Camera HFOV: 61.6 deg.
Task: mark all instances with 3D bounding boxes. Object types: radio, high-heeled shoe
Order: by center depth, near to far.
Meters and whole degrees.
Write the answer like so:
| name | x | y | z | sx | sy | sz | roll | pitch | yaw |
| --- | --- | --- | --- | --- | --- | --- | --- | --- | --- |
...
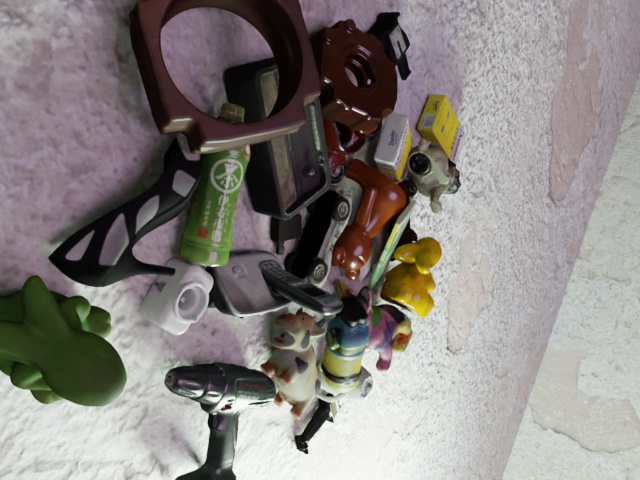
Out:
| name | x | y | z | sx | sy | sz | roll | pitch | yaw |
| --- | --- | --- | --- | --- | --- | --- | --- | --- | --- |
| high-heeled shoe | -0.232 | -0.060 | 0.665 | 0.145 | 0.086 | 0.248 | 14 | 71 | -23 |
| radio | -0.057 | -0.159 | 0.823 | 0.131 | 0.073 | 0.229 | -36 | 129 | -40 |

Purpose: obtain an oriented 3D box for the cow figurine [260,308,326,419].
| name | x | y | z | sx | sy | sz | roll | pitch | yaw |
| --- | --- | --- | --- | --- | --- | --- | --- | --- | --- |
| cow figurine | -0.041 | 0.211 | 0.965 | 0.127 | 0.086 | 0.194 | -43 | 135 | -36 |

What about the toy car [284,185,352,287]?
| name | x | y | z | sx | sy | sz | roll | pitch | yaw |
| --- | --- | --- | --- | --- | --- | --- | --- | --- | --- |
| toy car | -0.002 | -0.003 | 0.949 | 0.056 | 0.074 | 0.201 | 29 | 79 | -48 |

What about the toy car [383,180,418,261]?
| name | x | y | z | sx | sy | sz | roll | pitch | yaw |
| --- | --- | --- | --- | --- | --- | --- | --- | --- | --- |
| toy car | 0.169 | -0.043 | 1.165 | 0.089 | 0.053 | 0.201 | -36 | 136 | -25 |

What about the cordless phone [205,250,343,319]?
| name | x | y | z | sx | sy | sz | roll | pitch | yaw |
| --- | --- | --- | --- | --- | --- | --- | --- | --- | --- |
| cordless phone | -0.070 | 0.083 | 0.801 | 0.146 | 0.184 | 0.088 | -5 | 110 | -52 |

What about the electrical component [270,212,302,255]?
| name | x | y | z | sx | sy | sz | roll | pitch | yaw |
| --- | --- | --- | --- | --- | --- | --- | --- | --- | --- |
| electrical component | -0.056 | -0.022 | 0.916 | 0.063 | 0.021 | 0.094 | -14 | 112 | -50 |

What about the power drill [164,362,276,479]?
| name | x | y | z | sx | sy | sz | roll | pitch | yaw |
| --- | --- | --- | --- | --- | --- | --- | --- | --- | --- |
| power drill | -0.171 | 0.292 | 0.841 | 0.232 | 0.086 | 0.207 | 14 | 84 | -56 |

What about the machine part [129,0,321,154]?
| name | x | y | z | sx | sy | sz | roll | pitch | yaw |
| --- | --- | --- | --- | --- | --- | --- | --- | --- | --- |
| machine part | -0.114 | -0.215 | 0.652 | 0.201 | 0.087 | 0.200 | -18 | 95 | -24 |

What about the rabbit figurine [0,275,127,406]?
| name | x | y | z | sx | sy | sz | roll | pitch | yaw |
| --- | --- | --- | --- | --- | --- | --- | --- | --- | --- |
| rabbit figurine | -0.270 | 0.106 | 0.563 | 0.121 | 0.170 | 0.158 | -53 | 138 | -27 |

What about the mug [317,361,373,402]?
| name | x | y | z | sx | sy | sz | roll | pitch | yaw |
| --- | --- | --- | --- | --- | --- | --- | --- | --- | --- |
| mug | 0.046 | 0.283 | 1.083 | 0.109 | 0.107 | 0.080 | -34 | 126 | -43 |

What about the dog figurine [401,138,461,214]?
| name | x | y | z | sx | sy | sz | roll | pitch | yaw |
| --- | --- | --- | --- | --- | --- | --- | --- | --- | --- |
| dog figurine | 0.261 | -0.167 | 1.216 | 0.190 | 0.121 | 0.172 | -42 | 148 | -47 |

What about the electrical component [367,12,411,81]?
| name | x | y | z | sx | sy | sz | roll | pitch | yaw |
| --- | --- | --- | --- | --- | --- | --- | --- | --- | --- |
| electrical component | 0.135 | -0.362 | 1.021 | 0.075 | 0.048 | 0.119 | -58 | 140 | -21 |

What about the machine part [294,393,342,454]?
| name | x | y | z | sx | sy | sz | roll | pitch | yaw |
| --- | --- | --- | --- | --- | --- | --- | --- | --- | --- |
| machine part | -0.002 | 0.375 | 1.113 | 0.139 | 0.039 | 0.084 | -46 | 143 | -35 |

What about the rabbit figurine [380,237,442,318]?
| name | x | y | z | sx | sy | sz | roll | pitch | yaw |
| --- | --- | --- | --- | --- | --- | --- | --- | --- | --- |
| rabbit figurine | 0.205 | 0.063 | 1.172 | 0.173 | 0.122 | 0.162 | -57 | 151 | -11 |

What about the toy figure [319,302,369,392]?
| name | x | y | z | sx | sy | sz | roll | pitch | yaw |
| --- | --- | --- | --- | --- | --- | --- | --- | --- | --- |
| toy figure | 0.045 | 0.202 | 0.991 | 0.089 | 0.082 | 0.180 | -95 | -165 | -54 |

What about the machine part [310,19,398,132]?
| name | x | y | z | sx | sy | sz | roll | pitch | yaw |
| --- | --- | --- | --- | --- | --- | --- | --- | --- | --- |
| machine part | 0.054 | -0.267 | 0.880 | 0.179 | 0.056 | 0.179 | 10 | 72 | -35 |

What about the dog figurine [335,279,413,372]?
| name | x | y | z | sx | sy | sz | roll | pitch | yaw |
| --- | --- | --- | --- | --- | --- | --- | --- | --- | --- |
| dog figurine | 0.105 | 0.158 | 1.119 | 0.191 | 0.109 | 0.219 | -43 | 130 | -34 |

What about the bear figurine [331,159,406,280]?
| name | x | y | z | sx | sy | sz | roll | pitch | yaw |
| --- | --- | --- | --- | --- | --- | --- | --- | --- | --- |
| bear figurine | 0.072 | -0.034 | 1.024 | 0.196 | 0.132 | 0.120 | -53 | 140 | 2 |

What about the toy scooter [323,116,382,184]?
| name | x | y | z | sx | sy | sz | roll | pitch | yaw |
| --- | --- | --- | --- | --- | --- | --- | --- | --- | --- |
| toy scooter | 0.035 | -0.199 | 0.931 | 0.184 | 0.075 | 0.135 | -55 | 136 | -18 |
